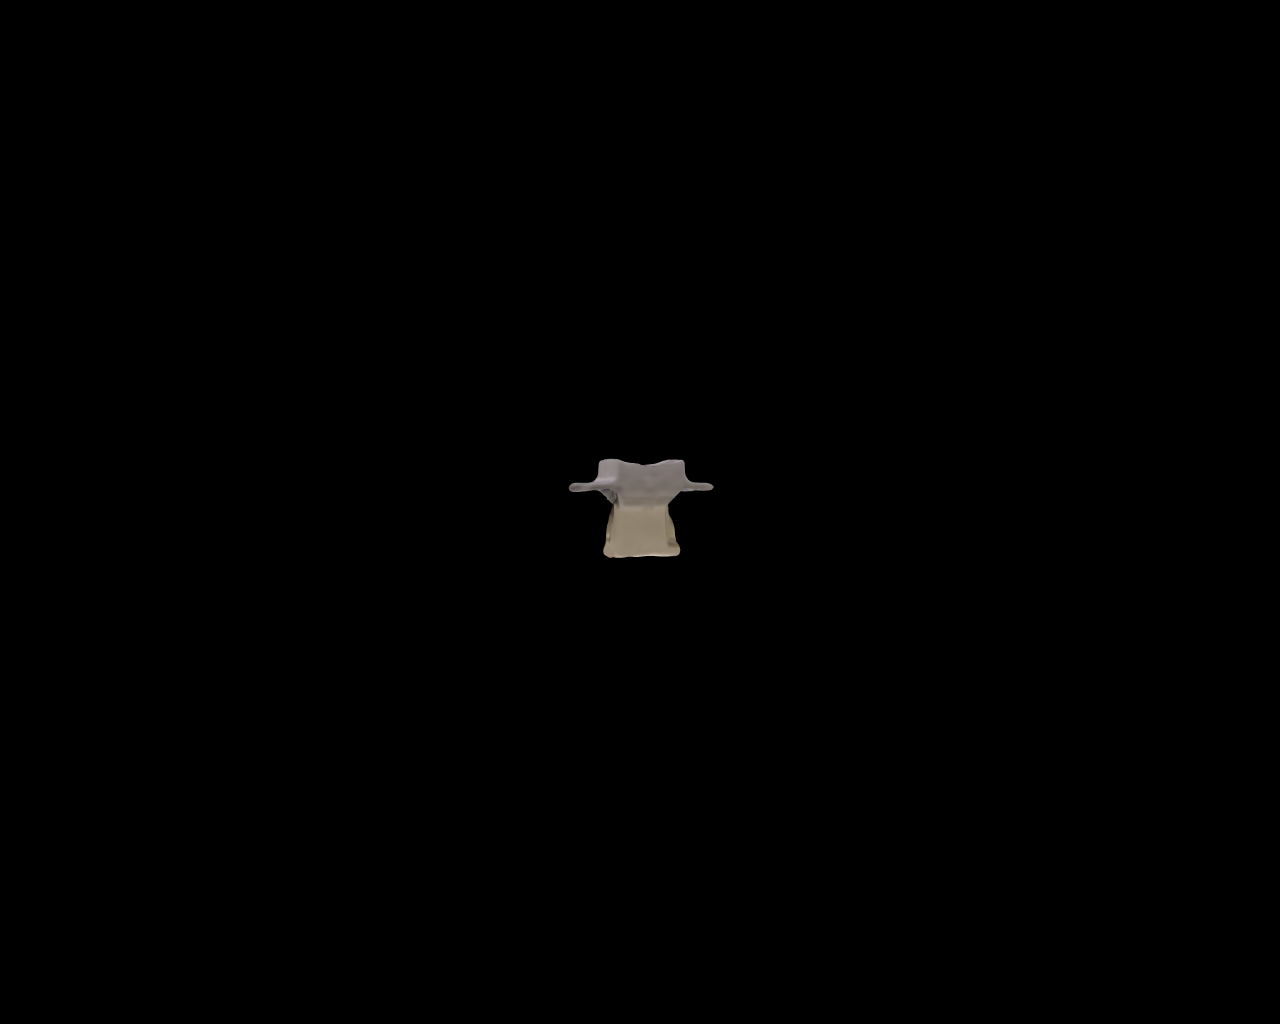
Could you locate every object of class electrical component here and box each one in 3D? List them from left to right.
[{"bbox_3d":[0.001,-0.003,0.650,0.081,0.063,0.042,0,0,-17],"label":"electrical component"}]
